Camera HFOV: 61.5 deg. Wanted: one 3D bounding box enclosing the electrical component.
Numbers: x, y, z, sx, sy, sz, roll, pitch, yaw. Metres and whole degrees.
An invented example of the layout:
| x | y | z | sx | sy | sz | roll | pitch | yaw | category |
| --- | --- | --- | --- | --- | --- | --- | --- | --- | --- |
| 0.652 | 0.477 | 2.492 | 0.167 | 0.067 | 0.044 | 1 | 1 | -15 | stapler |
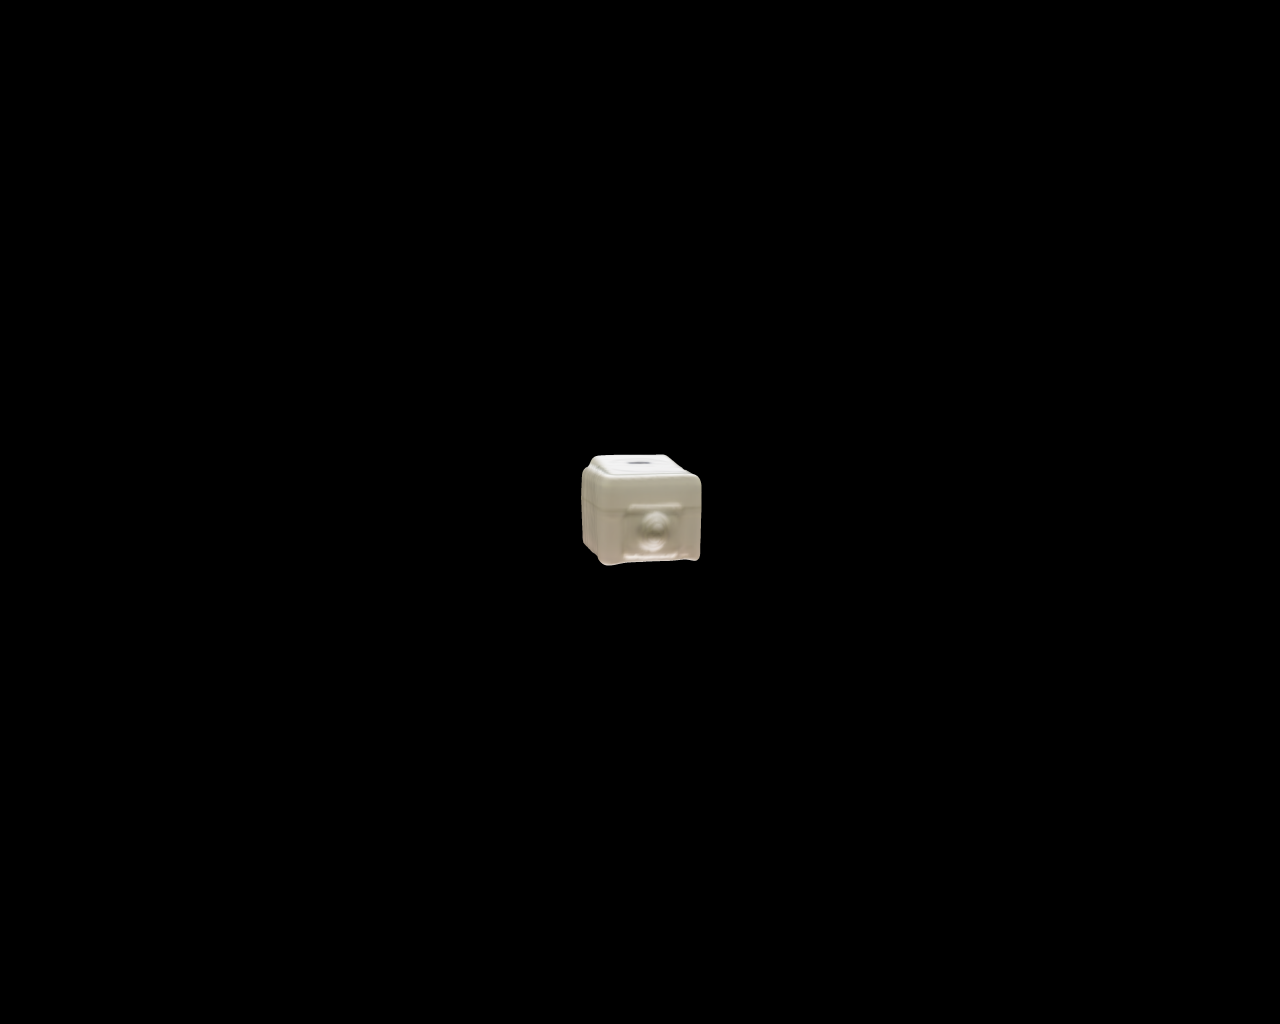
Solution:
| x | y | z | sx | sy | sz | roll | pitch | yaw | category |
| --- | --- | --- | --- | --- | --- | --- | --- | --- | --- |
| 0.001 | -0.003 | 0.650 | 0.062 | 0.061 | 0.096 | -1 | 7 | -11 | electrical component |
